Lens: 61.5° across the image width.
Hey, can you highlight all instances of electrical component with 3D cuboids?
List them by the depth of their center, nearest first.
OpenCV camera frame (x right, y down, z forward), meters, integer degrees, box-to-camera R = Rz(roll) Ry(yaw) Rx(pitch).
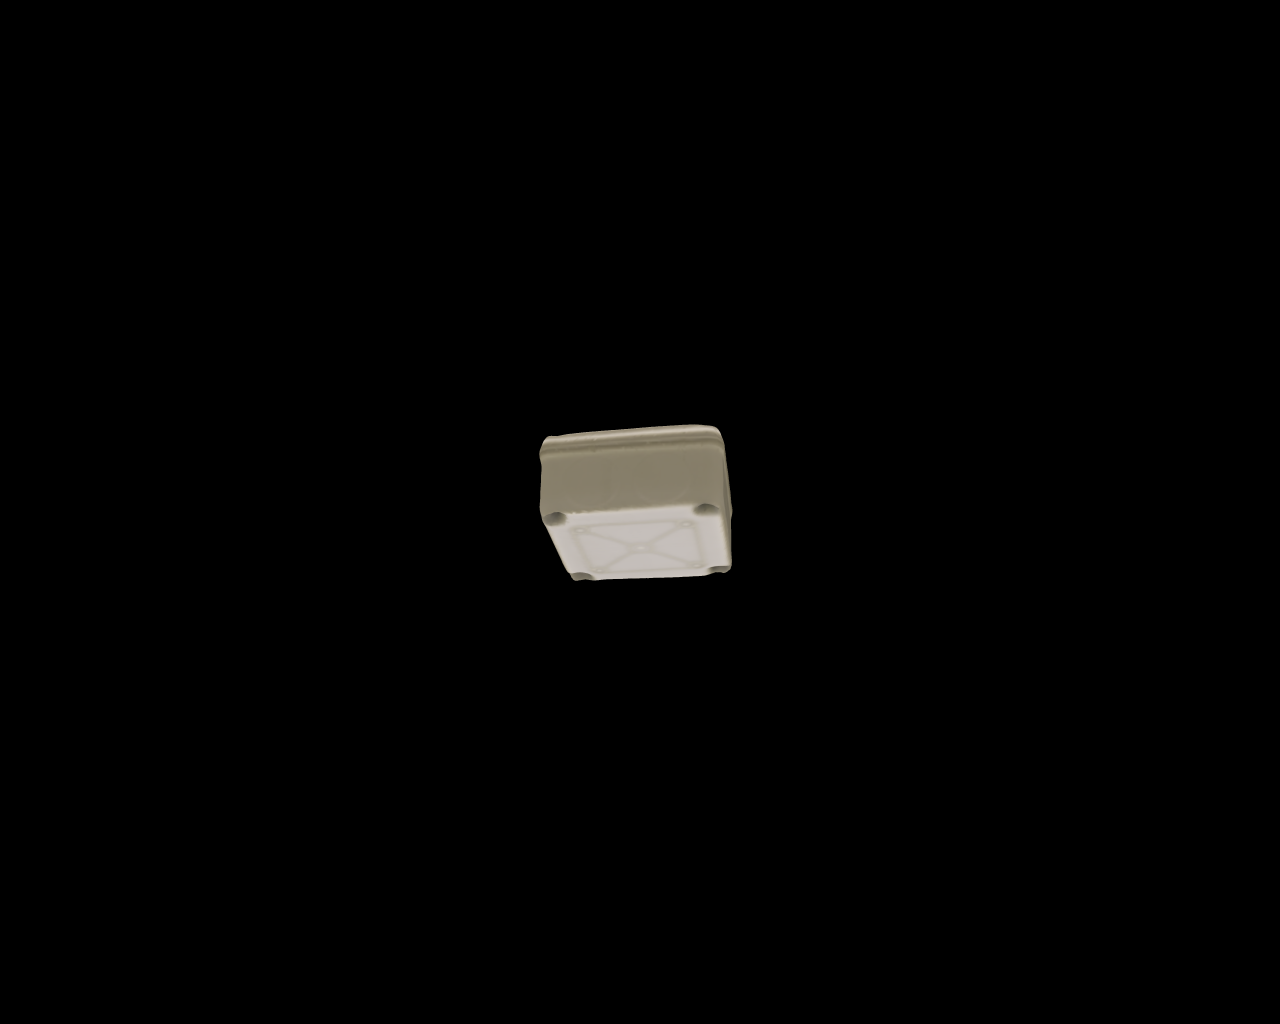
[{"bbox_3d":[0.001,-0.003,0.650,0.109,0.056,0.108,-3,-26,7],"label":"electrical component"}]
